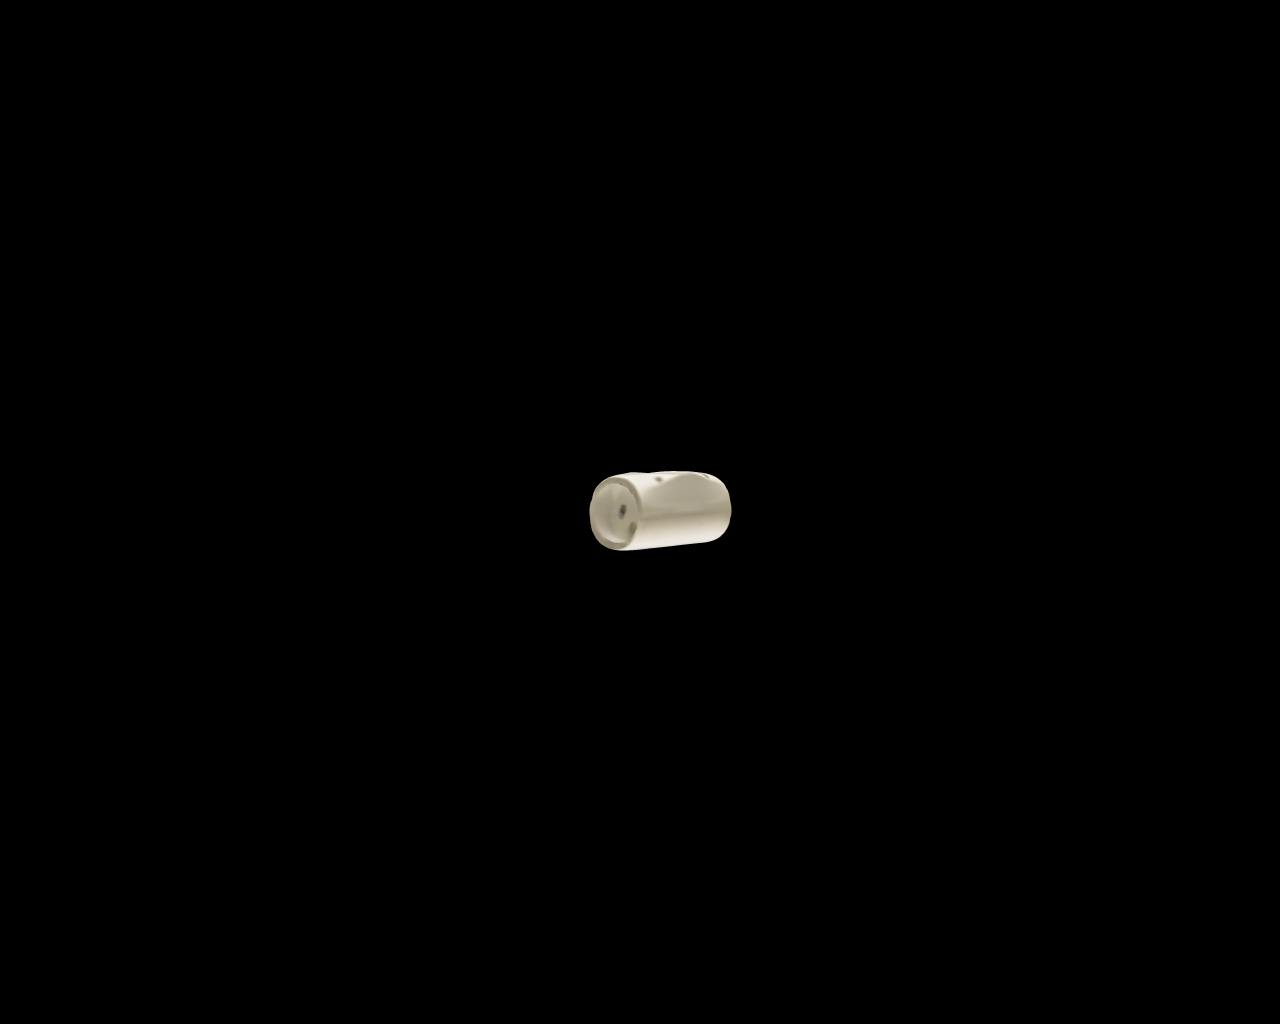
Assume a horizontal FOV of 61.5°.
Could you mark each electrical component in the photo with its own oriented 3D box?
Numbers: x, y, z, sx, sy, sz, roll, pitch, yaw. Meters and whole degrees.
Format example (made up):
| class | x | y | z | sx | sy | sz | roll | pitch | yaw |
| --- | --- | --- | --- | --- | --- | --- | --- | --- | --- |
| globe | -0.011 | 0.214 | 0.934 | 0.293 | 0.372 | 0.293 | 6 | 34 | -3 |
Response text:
| class | x | y | z | sx | sy | sz | roll | pitch | yaw |
| --- | --- | --- | --- | --- | --- | --- | --- | --- | --- |
| electrical component | 0.001 | -0.003 | 0.650 | 0.077 | 0.043 | 0.079 | -4 | 6 | -43 |
